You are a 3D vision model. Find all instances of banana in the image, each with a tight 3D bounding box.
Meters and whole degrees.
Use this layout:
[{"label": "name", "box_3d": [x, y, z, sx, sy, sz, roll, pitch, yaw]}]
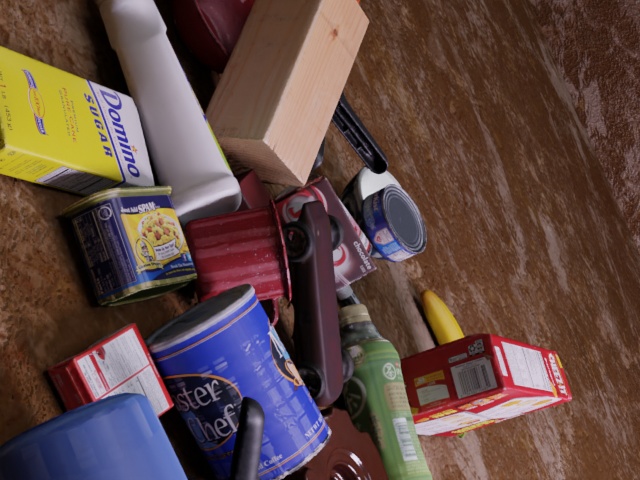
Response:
[{"label": "banana", "box_3d": [0.176, 0.158, 1.380, 0.069, 0.037, 0.198, 26, 45, -59]}]

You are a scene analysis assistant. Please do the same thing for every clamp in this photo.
[{"label": "clamp", "box_3d": [-0.064, 0.191, 0.808, 0.171, 0.120, 0.039, 54, 18, -32]}, {"label": "clamp", "box_3d": [-0.003, -0.164, 1.204, 0.164, 0.036, 0.210, -16, 81, -60]}]

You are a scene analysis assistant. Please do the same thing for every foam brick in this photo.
[{"label": "foam brick", "box_3d": [-0.074, -0.020, 1.044, 0.078, 0.053, 0.051, 59, 26, -12]}]

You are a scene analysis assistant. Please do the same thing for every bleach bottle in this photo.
[{"label": "bleach bottle", "box_3d": [-0.147, -0.138, 0.976, 0.102, 0.068, 0.251, 100, -32, -80]}]

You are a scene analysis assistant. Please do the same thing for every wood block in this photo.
[{"label": "wood block", "box_3d": [-0.035, -0.168, 1.097, 0.090, 0.090, 0.206, 47, 58, -50]}]

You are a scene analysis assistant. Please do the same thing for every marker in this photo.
[{"label": "marker", "box_3d": [0.053, 0.099, 1.220, 0.121, 0.020, 0.020, 57, 27, -16]}]

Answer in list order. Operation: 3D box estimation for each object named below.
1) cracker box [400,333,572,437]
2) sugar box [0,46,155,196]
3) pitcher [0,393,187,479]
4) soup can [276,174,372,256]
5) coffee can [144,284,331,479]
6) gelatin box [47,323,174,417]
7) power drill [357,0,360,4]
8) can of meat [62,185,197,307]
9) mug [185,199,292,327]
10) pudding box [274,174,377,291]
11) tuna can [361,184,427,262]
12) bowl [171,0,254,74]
[{"label": "cracker box", "box_3d": [0.168, 0.167, 1.211, 0.213, 0.164, 0.072, 18, 54, -57]}, {"label": "sugar box", "box_3d": [-0.209, -0.089, 0.856, 0.176, 0.048, 0.093, 12, 58, -58]}, {"label": "pitcher", "box_3d": [-0.123, 0.228, 0.662, 0.243, 0.145, 0.149, 66, 13, 9]}, {"label": "soup can", "box_3d": [0.002, -0.013, 1.166, 0.102, 0.069, 0.068, 53, 28, -22]}, {"label": "coffee can", "box_3d": [-0.068, 0.121, 0.871, 0.140, 0.103, 0.102, 62, 26, -7]}, {"label": "gelatin box", "box_3d": [-0.155, 0.111, 0.798, 0.073, 0.030, 0.089, 65, 25, -4]}, {"label": "power drill", "box_3d": [-0.027, -0.344, 1.366, 0.187, 0.057, 0.184, 43, 58, -37]}, {"label": "can of meat", "box_3d": [-0.151, 0.005, 0.870, 0.102, 0.058, 0.084, -9, 77, -64]}, {"label": "mug", "box_3d": [-0.071, 0.028, 0.947, 0.093, 0.081, 0.117, 177, -97, -84]}, {"label": "pudding box", "box_3d": [-0.007, 0.001, 1.105, 0.113, 0.090, 0.039, 60, 3, -12]}, {"label": "tuna can", "box_3d": [0.084, -0.019, 1.217, 0.086, 0.034, 0.086, 37, 40, -39]}, {"label": "bowl", "box_3d": [-0.112, -0.238, 1.162, 0.162, 0.055, 0.162, 43, 33, -39]}]
